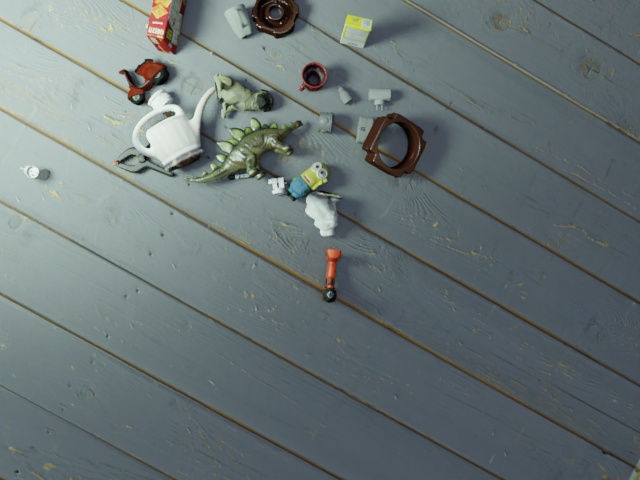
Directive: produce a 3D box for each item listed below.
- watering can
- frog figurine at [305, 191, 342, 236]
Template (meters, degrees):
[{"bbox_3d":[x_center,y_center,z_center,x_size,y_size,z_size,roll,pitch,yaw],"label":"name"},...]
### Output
[{"bbox_3d":[-0.482,-0.383,1.821,0.348,0.223,0.104,-28,6,-4],"label":"watering can"},{"bbox_3d":[0.006,-0.094,1.868,0.138,0.158,0.123,15,9,29],"label":"frog figurine"}]
